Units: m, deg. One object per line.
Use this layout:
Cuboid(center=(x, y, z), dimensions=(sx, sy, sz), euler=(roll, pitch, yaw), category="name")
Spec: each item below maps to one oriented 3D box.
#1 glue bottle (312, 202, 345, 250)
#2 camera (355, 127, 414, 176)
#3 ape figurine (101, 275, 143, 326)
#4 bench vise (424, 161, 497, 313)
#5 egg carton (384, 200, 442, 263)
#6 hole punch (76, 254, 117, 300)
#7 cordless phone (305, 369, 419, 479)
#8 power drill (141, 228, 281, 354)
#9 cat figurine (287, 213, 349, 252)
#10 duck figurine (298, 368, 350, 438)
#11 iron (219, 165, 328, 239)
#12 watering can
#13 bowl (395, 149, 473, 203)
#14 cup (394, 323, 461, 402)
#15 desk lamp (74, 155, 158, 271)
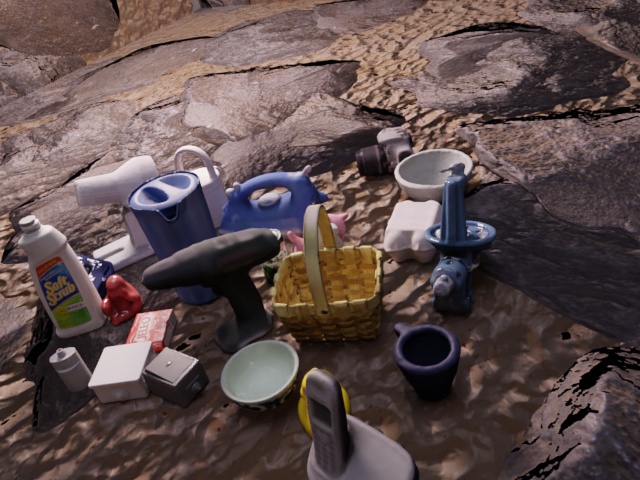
Cuboid(center=(0.010, 0.004, 1.050), dimensions=(0.078, 0.173, 0.037), euler=(-25, 36, -15), category="glue bottle")
Cuboid(center=(0.152, -0.212, 1.371), dimensions=(0.136, 0.101, 0.143), euler=(-12, 34, 4), category="camera")
Cuboid(center=(-0.389, 0.109, 1.114), dimensions=(0.077, 0.092, 0.076), euler=(-6, 35, 12), category="ape figurine")
Cuboid(center=(0.232, -0.003, 0.938), dimensions=(0.121, 0.220, 0.207), euler=(-7, 35, 11), category="bench vise")
Cuboid(center=(0.185, -0.020, 1.114), dimensions=(0.107, 0.069, 0.150), euler=(1, 37, 21), category="egg carton")
Cuboid(center=(-0.485, 0.079, 1.191), dimensions=(0.101, 0.091, 0.108), euler=(-8, 35, 8), category="hole punch")
Cuboid(center=(0.042, 0.246, 0.683), dimensions=(0.147, 0.185, 0.094), euler=(17, 45, 37), category="cordless phone")
Cuboid(center=(-0.160, 0.085, 0.964), dimensions=(0.230, 0.209, 0.075), euler=(-31, 38, -23), category="power drill")
Cuboid(center=(-0.001, -0.006, 1.117), dimensions=(0.127, 0.118, 0.067), euler=(-10, 35, 6), category="cat figurine")
Cuboid(center=(0.000, 0.221, 0.822), dimensions=(0.077, 0.086, 0.104), euler=(-9, 35, 8), category="duck figurine")
Cuboid(center=(-0.117, -0.084, 1.247), dimensions=(0.258, 0.142, 0.118), euler=(-8, 35, 9), category="iron")
Cuboid(center=(-0.275, -0.123, 1.312), dimensions=(0.101, 0.194, 0.172), euler=(-12, 34, 4), category="watering can")
Cuboid(center=(0.248, -0.127, 1.239), dimensions=(0.167, 0.075, 0.167), euler=(-9, 35, 7), category="bowl")
Cuboid(center=(0.148, 0.178, 0.822), dimensions=(0.092, 0.095, 0.117), euler=(-28, 37, -20), category="cup")
Cuboid(center=(-0.433, -0.062, 1.265), dimensions=(0.203, 0.214, 0.117), euler=(-28, 37, -20), category="desk lamp")
